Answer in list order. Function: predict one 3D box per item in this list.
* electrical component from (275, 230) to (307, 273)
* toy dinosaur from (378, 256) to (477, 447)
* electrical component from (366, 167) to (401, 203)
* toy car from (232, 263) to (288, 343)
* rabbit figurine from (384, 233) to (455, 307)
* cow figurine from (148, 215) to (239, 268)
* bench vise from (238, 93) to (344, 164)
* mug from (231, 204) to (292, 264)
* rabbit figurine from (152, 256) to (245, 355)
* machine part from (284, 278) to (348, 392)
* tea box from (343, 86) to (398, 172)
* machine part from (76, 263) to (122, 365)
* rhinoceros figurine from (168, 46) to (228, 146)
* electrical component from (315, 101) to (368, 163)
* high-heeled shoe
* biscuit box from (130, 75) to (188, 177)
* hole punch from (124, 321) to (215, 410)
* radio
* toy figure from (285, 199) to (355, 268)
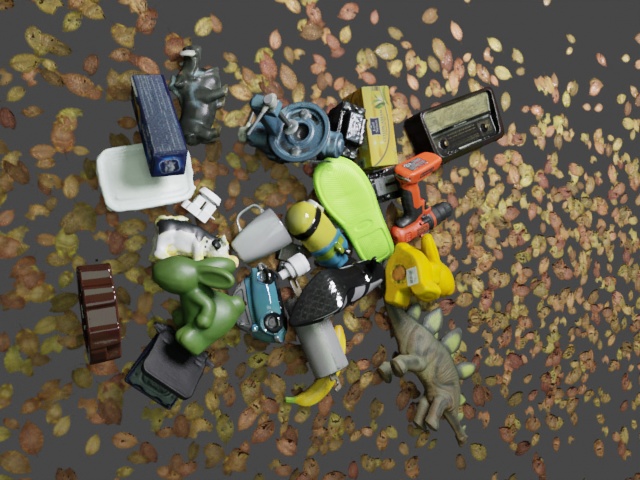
[{"bbox_3d":[-0.058,0.028,1.126,0.063,0.021,0.094,16,81,-23],"label":"electrical component"},{"bbox_3d":[0.228,0.255,1.207,0.198,0.105,0.471,-33,97,-29],"label":"toy dinosaur"},{"bbox_3d":[0.153,-0.124,1.210,0.119,0.048,0.074,-14,95,-22],"label":"electrical component"},{"bbox_3d":[-0.124,0.130,1.054,0.103,0.109,0.161,-14,86,0],"label":"toy car"},{"bbox_3d":[0.223,0.075,1.173,0.173,0.122,0.162,15,53,-36],"label":"rabbit figurine"},{"bbox_3d":[-0.235,0.008,1.027,0.167,0.068,0.098,10,79,-24],"label":"cow figurine"},{"bbox_3d":[-0.075,-0.213,1.003,0.224,0.240,0.129,23,85,19],"label":"bench vise"},{"bbox_3d":[-0.128,-0.011,1.067,0.107,0.081,0.109,-36,92,-10],"label":"mug"},{"bbox_3d":[-0.220,0.096,0.959,0.159,0.121,0.170,-29,117,5],"label":"rabbit figurine"},{"bbox_3d":[-0.008,0.190,1.097,0.079,0.079,0.243,-22,85,-23],"label":"machine part"},{"bbox_3d":[0.108,-0.238,1.166,0.068,0.098,0.169,-8,94,-23],"label":"tea box"},{"bbox_3d":[-0.373,0.122,0.907,0.056,0.179,0.179,-6,91,-26],"label":"machine part"},{"bbox_3d":[-0.236,-0.274,1.034,0.112,0.073,0.190,2,90,-13],"label":"rhinoceros figurine"},{"bbox_3d":[0.045,-0.220,1.117,0.058,0.134,0.115,12,82,-23],"label":"electrical component"},{"bbox_3d":[0.034,0.112,1.092,0.249,0.145,0.086,-33,70,-18],"label":"high-heeled shoe"},{"bbox_3d":[-0.289,-0.205,0.957,0.063,0.059,0.203,-9,58,-25],"label":"biscuit box"},{"bbox_3d":[-0.282,0.238,0.996,0.142,0.092,0.116,38,38,-14],"label":"hole punch"},{"bbox_3d":[0.323,-0.265,1.273,0.230,0.073,0.131,-24,98,-22],"label":"radio"},{"bbox_3d":[0.001,-0.004,1.110,0.082,0.089,0.180,-26,114,20],"label":"toy figure"}]
